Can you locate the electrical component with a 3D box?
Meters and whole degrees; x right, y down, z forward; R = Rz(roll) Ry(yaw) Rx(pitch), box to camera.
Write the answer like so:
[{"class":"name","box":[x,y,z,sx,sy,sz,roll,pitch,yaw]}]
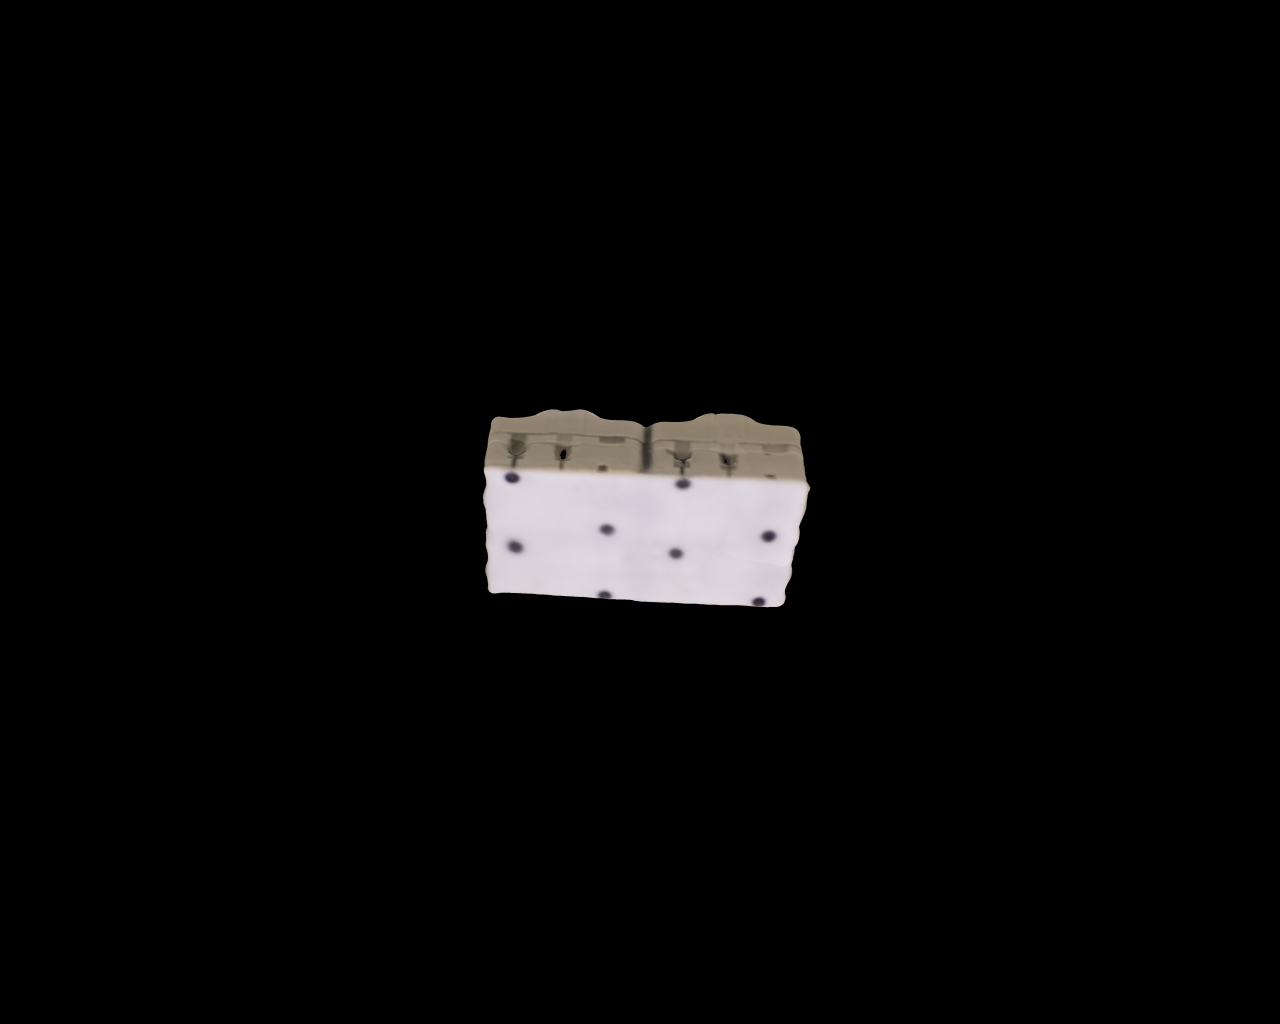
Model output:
[{"class":"electrical component","box":[0.001,-0.003,0.650,0.186,0.105,0.060,2,40,-2]}]
